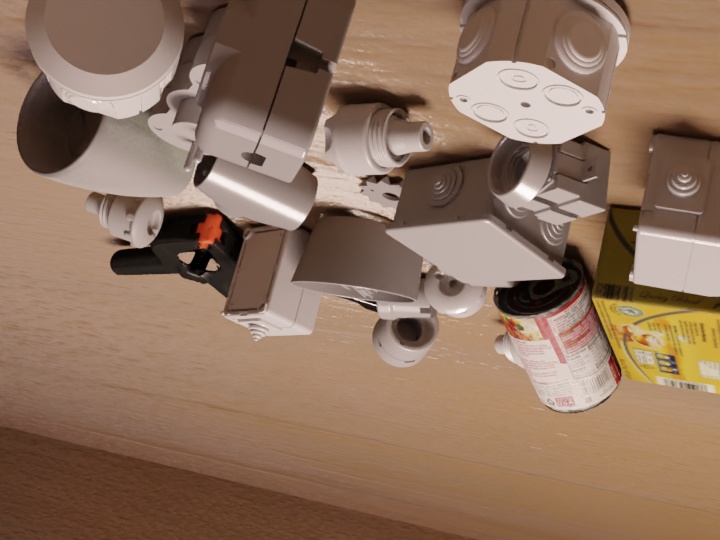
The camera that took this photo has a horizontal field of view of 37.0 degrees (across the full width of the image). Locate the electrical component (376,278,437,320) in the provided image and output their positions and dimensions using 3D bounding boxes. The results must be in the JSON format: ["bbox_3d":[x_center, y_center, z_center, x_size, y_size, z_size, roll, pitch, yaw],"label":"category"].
[{"bbox_3d":[0.041,0.023,0.920,0.046,0.040,0.040,3,159,18],"label":"electrical component"}]

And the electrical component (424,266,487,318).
[{"bbox_3d":[0.081,0.018,0.864,0.048,0.048,0.062,8,168,22],"label":"electrical component"}]

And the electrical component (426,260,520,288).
[{"bbox_3d":[0.085,-0.008,0.787,0.078,0.040,0.040,2,157,35],"label":"electrical component"}]

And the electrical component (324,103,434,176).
[{"bbox_3d":[0.013,-0.078,0.639,0.062,0.043,0.043,1,157,33],"label":"electrical component"}]

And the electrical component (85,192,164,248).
[{"bbox_3d":[-0.200,-0.049,0.903,0.062,0.048,0.048,19,163,14],"label":"electrical component"}]

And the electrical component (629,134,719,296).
[{"bbox_3d":[0.188,-0.031,0.601,0.061,0.061,0.096,10,161,16],"label":"electrical component"}]

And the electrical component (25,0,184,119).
[{"bbox_3d":[-0.135,-0.123,0.574,0.080,0.080,0.051,18,167,-6],"label":"electrical component"}]

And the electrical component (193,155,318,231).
[{"bbox_3d":[-0.082,-0.059,0.771,0.077,0.043,0.079,24,159,-24],"label":"electrical component"}]

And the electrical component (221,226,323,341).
[{"bbox_3d":[-0.067,0.016,0.896,0.061,0.096,0.062,28,158,-38],"label":"electrical component"}]

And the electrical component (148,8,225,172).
[{"bbox_3d":[-0.088,-0.093,0.631,0.052,0.073,0.138,23,160,-21],"label":"electrical component"}]

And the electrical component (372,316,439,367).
[{"bbox_3d":[0.043,0.057,0.993,0.055,0.055,0.047,18,158,-6],"label":"electrical component"}]

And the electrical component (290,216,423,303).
[{"bbox_3d":[0.000,0.000,0.843,0.099,0.064,0.099,14,162,5],"label":"electrical component"}]

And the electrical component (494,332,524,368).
[{"bbox_3d":[0.147,0.065,0.947,0.043,0.043,0.062,29,159,-34],"label":"electrical component"}]

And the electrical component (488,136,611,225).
[{"bbox_3d":[0.109,-0.055,0.626,0.055,0.048,0.066,16,163,-26],"label":"electrical component"}]

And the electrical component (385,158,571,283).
[{"bbox_3d":[0.080,-0.032,0.708,0.100,0.048,0.100,-4,153,45],"label":"electrical component"}]

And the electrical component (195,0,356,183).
[{"bbox_3d":[-0.046,-0.100,0.540,0.059,0.095,0.054,19,161,-10],"label":"electrical component"}]

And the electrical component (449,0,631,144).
[{"bbox_3d":[0.083,-0.099,0.507,0.080,0.051,0.080,14,162,5],"label":"electrical component"}]
